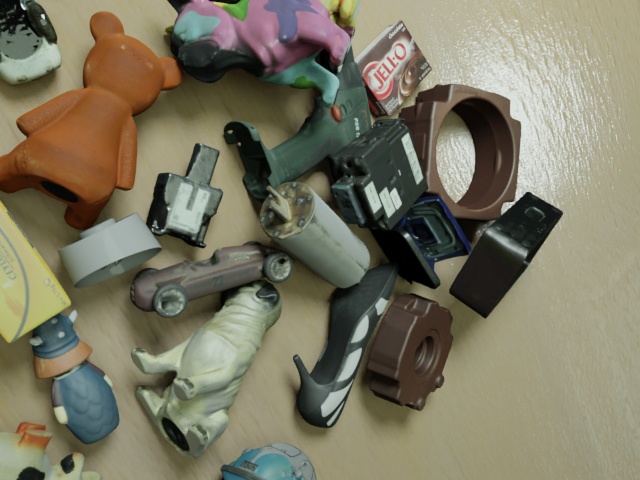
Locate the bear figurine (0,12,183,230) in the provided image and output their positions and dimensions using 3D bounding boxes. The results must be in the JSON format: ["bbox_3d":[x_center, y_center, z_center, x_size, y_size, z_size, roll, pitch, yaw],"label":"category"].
[{"bbox_3d":[-0.240,-0.127,0.567,0.120,0.132,0.196,30,60,-31],"label":"bear figurine"}]

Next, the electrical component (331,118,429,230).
[{"bbox_3d":[0.075,-0.080,0.704,0.134,0.058,0.114,-42,120,-33],"label":"electrical component"}]

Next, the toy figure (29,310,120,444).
[{"bbox_3d":[-0.272,0.147,0.586,0.058,0.064,0.154,-20,102,9],"label":"toy figure"}]

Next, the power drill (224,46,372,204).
[{"bbox_3d":[-0.020,-0.152,0.711,0.207,0.086,0.231,-30,112,-34],"label":"power drill"}]

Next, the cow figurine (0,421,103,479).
[{"bbox_3d":[-0.322,0.254,0.550,0.195,0.086,0.127,19,78,-34],"label":"cow figurine"}]

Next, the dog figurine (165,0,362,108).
[{"bbox_3d":[-0.068,-0.252,0.617,0.219,0.108,0.191,16,68,-4],"label":"dog figurine"}]

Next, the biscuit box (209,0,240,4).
[{"bbox_3d":[-0.060,-0.331,0.675,0.203,0.059,0.062,-10,98,-30],"label":"biscuit box"}]

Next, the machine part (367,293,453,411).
[{"bbox_3d":[0.143,0.169,0.816,0.179,0.056,0.179,-18,114,-47],"label":"machine part"}]

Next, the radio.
[{"bbox_3d":[0.298,0.015,0.845,0.229,0.073,0.131,-30,149,-50],"label":"radio"}]

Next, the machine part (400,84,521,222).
[{"bbox_3d":[0.218,-0.132,0.849,0.201,0.087,0.200,2,93,-30],"label":"machine part"}]

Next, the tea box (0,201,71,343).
[{"bbox_3d":[-0.323,0.006,0.520,0.068,0.098,0.169,-35,113,-24],"label":"tea box"}]

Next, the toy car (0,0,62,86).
[{"bbox_3d":[-0.329,-0.252,0.520,0.073,0.056,0.201,-32,109,-19],"label":"toy car"}]

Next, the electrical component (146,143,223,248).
[{"bbox_3d":[-0.160,-0.055,0.644,0.075,0.048,0.119,15,86,-32],"label":"electrical component"}]

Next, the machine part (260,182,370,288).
[{"bbox_3d":[-0.001,-0.002,0.689,0.243,0.079,0.079,40,72,-52],"label":"machine part"}]

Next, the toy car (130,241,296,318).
[{"bbox_3d":[-0.126,0.038,0.647,0.202,0.089,0.053,-17,106,-28],"label":"toy car"}]

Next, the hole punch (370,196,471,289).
[{"bbox_3d":[0.146,-0.002,0.795,0.092,0.116,0.142,-44,113,-14],"label":"hole punch"}]

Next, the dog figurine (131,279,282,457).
[{"bbox_3d":[-0.116,0.155,0.669,0.190,0.121,0.172,-33,146,-43],"label":"dog figurine"}]

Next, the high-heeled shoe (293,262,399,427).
[{"bbox_3d":[0.054,0.154,0.781,0.249,0.086,0.145,-41,123,-23],"label":"high-heeled shoe"}]

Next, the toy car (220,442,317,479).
[{"bbox_3d":[-0.050,0.329,0.714,0.103,0.109,0.161,-50,127,-37],"label":"toy car"}]
